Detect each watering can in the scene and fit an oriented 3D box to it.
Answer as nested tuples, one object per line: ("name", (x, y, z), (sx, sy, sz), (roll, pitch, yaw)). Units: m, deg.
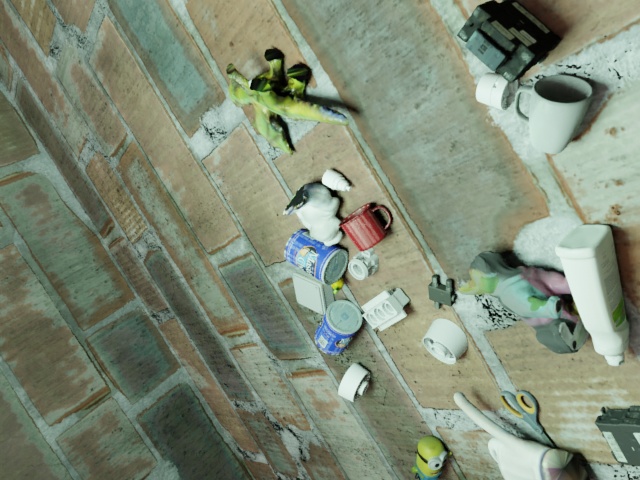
("watering can", (0.458, 0.489, 1.158), (0.346, 0.105, 0.222), (52, 155, -6))

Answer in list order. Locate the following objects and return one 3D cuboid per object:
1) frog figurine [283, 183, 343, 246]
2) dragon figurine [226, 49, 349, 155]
("frog figurine", (0.004, -0.065, 1.288), (0.158, 0.126, 0.135), (34, 136, -20))
("dragon figurine", (-0.093, -0.303, 1.228), (0.415, 0.123, 0.237), (40, 159, 23))
